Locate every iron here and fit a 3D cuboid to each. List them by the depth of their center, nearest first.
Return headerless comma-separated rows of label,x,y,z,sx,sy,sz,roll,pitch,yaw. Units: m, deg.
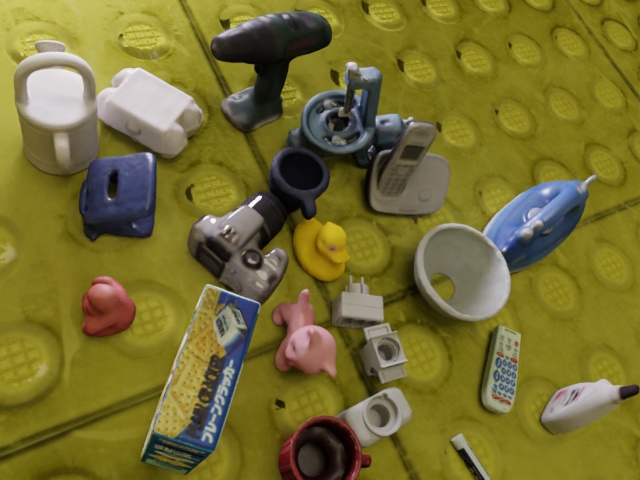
iron,0.375,-0.028,0.989,0.259,0.141,0.118,-34,79,-31

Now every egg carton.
egg carton,-0.260,-0.193,0.874,0.150,0.069,0.107,29,57,-5

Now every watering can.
watering can,-0.351,-0.184,0.760,0.101,0.194,0.173,-30,77,-31

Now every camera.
camera,-0.094,-0.003,0.820,0.143,0.100,0.137,41,57,3

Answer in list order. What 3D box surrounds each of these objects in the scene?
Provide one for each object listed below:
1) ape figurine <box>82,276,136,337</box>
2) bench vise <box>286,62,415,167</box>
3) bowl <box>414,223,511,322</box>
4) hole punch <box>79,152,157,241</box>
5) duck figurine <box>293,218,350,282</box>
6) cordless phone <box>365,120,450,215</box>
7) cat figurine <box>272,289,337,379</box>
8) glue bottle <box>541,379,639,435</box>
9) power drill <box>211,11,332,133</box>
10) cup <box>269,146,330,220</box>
ape figurine,-0.268,0.080,0.715,0.076,0.092,0.078,27,58,-5
bench vise,0.065,-0.208,0.917,0.208,0.219,0.121,-21,72,-28
bowl,0.216,0.061,0.921,0.168,0.074,0.167,9,61,-16
hole punch,-0.275,-0.062,0.787,0.101,0.091,0.108,4,63,-19
duck figurine,0.008,0.003,0.865,0.078,0.086,0.104,-25,75,-29
cordless phone,0.162,-0.120,0.929,0.148,0.185,0.094,-1,64,-21
cat figurine,-0.017,0.129,0.770,0.067,0.117,0.128,2,63,-20
glue bottle,0.401,0.237,0.842,0.037,0.173,0.078,42,57,4
power drill,-0.088,-0.267,0.896,0.230,0.208,0.075,-35,80,-31
cup,-0.037,-0.071,0.881,0.092,0.095,0.117,-8,67,-24
